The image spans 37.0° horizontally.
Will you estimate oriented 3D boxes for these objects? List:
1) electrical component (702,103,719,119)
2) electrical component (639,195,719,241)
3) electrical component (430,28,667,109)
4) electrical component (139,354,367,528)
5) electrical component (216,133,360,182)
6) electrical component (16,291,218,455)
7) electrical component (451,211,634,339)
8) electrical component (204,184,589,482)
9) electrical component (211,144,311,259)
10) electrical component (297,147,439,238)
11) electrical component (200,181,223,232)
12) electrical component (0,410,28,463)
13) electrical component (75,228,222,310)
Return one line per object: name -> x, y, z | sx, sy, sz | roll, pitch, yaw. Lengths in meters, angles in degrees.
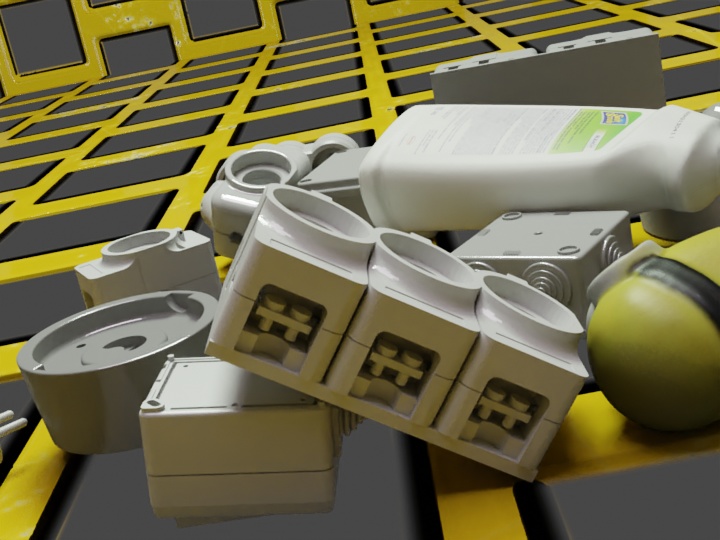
electrical component -> 0.284, -0.109, 0.868 | 0.046, 0.040, 0.040 | -32, 26, -33
electrical component -> 0.237, -0.055, 0.730 | 0.099, 0.064, 0.099 | -19, 6, 2
electrical component -> 0.163, -0.137, 0.920 | 0.186, 0.105, 0.060 | -8, 18, 11
electrical component -> -0.044, 0.076, 0.485 | 0.096, 0.061, 0.061 | -2, 18, 3
electrical component -> -0.066, -0.099, 1.039 | 0.138, 0.052, 0.073 | -10, 18, 6
electrical component -> -0.121, 0.059, 0.576 | 0.108, 0.060, 0.108 | -11, 18, 4
electrical component -> 0.108, 0.000, 0.631 | 0.100, 0.048, 0.100 | 1, 21, 34
electrical component -> 0.017, 0.021, 0.476 | 0.150, 0.061, 0.089 | 23, 16, -9
electrical component -> -0.078, -0.057, 0.857 | 0.054, 0.059, 0.095 | 14, 41, 15
electrical component -> 0.018, -0.062, 0.866 | 0.109, 0.056, 0.108 | -5, 19, 20
electrical component -> -0.117, -0.053, 0.945 | 0.043, 0.043, 0.081 | -17, 18, -15
electrical component -> -0.214, 0.093, 0.560 | 0.079, 0.043, 0.077 | -24, 21, -35
electrical component -> -0.150, 0.006, 0.765 | 0.089, 0.055, 0.050 | -20, 19, -24
